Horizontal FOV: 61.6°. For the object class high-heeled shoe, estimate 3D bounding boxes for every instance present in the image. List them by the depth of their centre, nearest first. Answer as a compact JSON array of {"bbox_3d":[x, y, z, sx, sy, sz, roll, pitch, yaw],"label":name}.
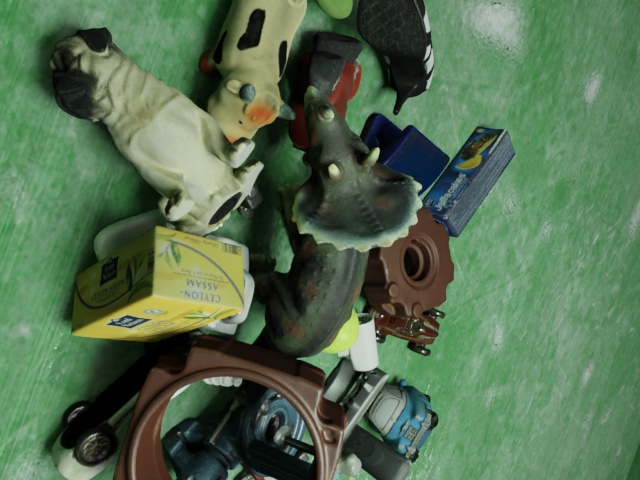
[{"bbox_3d":[0.110,-0.274,0.679,0.248,0.086,0.145,78,29,-52],"label":"high-heeled shoe"}]

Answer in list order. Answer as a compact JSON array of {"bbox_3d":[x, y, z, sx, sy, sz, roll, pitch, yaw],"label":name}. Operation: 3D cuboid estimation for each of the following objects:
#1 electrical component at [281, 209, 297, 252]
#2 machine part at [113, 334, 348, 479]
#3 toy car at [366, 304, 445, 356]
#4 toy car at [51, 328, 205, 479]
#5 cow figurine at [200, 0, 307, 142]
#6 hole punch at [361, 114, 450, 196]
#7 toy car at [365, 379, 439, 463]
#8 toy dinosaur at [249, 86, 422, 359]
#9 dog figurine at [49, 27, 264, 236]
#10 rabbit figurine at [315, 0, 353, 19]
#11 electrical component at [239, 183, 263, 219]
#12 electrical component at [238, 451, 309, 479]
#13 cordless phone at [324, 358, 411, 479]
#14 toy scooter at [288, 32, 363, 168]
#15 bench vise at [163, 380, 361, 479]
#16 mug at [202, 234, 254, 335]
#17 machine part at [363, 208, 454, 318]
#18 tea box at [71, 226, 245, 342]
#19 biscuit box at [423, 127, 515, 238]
[{"bbox_3d":[-0.002,-0.002,0.737,0.075,0.048,0.119,-30,119,-29],"label":"electrical component"},{"bbox_3d":[-0.086,0.209,0.531,0.201,0.087,0.201,18,88,1],"label":"machine part"},{"bbox_3d":[0.150,0.143,0.911,0.202,0.053,0.089,26,83,-41],"label":"toy car"},{"bbox_3d":[-0.207,0.173,0.599,0.202,0.074,0.056,-44,124,-21],"label":"toy car"},{"bbox_3d":[-0.067,-0.192,0.567,0.085,0.127,0.194,20,88,-39],"label":"cow figurine"},{"bbox_3d":[0.112,-0.107,0.775,0.142,0.092,0.115,25,91,-46],"label":"hole punch"},{"bbox_3d":[0.126,0.293,0.897,0.103,0.161,0.109,31,90,2],"label":"toy car"},{"bbox_3d":[-0.009,0.046,0.599,0.131,0.192,0.404,12,110,-16],"label":"toy dinosaur"},{"bbox_3d":[-0.164,-0.101,0.532,0.121,0.190,0.172,-43,172,-24],"label":"dog figurine"},{"bbox_3d":[0.001,-0.336,0.589,0.170,0.121,0.159,-35,147,-45],"label":"rabbit figurine"},{"bbox_3d":[-0.094,-0.060,0.626,0.021,0.063,0.093,-43,128,-23],"label":"electrical component"},{"bbox_3d":[-0.067,0.343,0.796,0.102,0.045,0.078,-44,99,-25],"label":"electrical component"},{"bbox_3d":[0.079,0.269,0.800,0.146,0.184,0.088,-50,125,-17],"label":"cordless phone"},{"bbox_3d":[0.004,-0.165,0.638,0.184,0.075,0.135,-75,176,-58],"label":"toy scooter"},{"bbox_3d":[-0.069,0.253,0.645,0.223,0.241,0.128,-35,122,-47],"label":"bench vise"},{"bbox_3d":[-0.118,0.049,0.620,0.080,0.110,0.107,22,76,-40],"label":"mug"},{"bbox_3d":[0.137,0.033,0.831,0.179,0.056,0.179,5,83,-38],"label":"machine part"},{"bbox_3d":[-0.162,0.051,0.529,0.098,0.170,0.068,15,62,-41],"label":"tea box"},{"bbox_3d":[0.250,-0.100,0.911,0.202,0.059,0.062,-52,131,-16],"label":"biscuit box"}]
